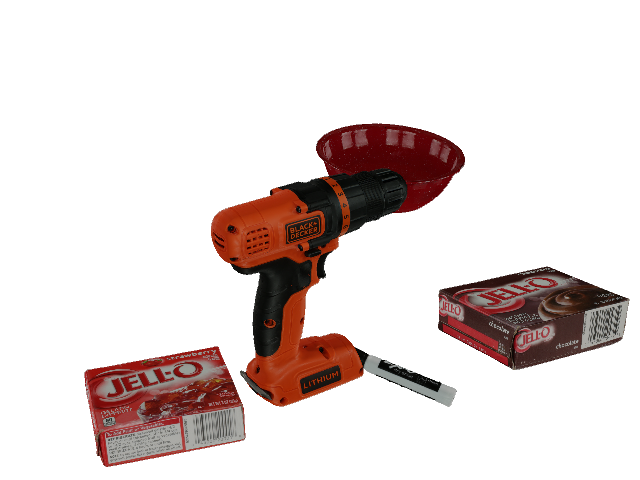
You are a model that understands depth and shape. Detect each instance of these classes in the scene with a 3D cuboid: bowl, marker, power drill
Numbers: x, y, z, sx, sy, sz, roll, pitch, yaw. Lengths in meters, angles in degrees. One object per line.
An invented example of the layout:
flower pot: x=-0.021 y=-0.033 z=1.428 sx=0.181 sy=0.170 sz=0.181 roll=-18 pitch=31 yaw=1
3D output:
bowl: x=0.073 y=-0.074 z=1.164 sx=0.162 sy=0.055 sz=0.162 roll=4 pitch=27 yaw=-2
marker: x=0.075 y=0.132 z=1.055 sx=0.121 sy=0.020 sz=0.020 roll=22 pitch=5 yaw=14
power drill: x=-0.003 y=0.037 z=0.915 sx=0.184 sy=0.188 sz=0.057 roll=-16 pitch=27 yaw=-28

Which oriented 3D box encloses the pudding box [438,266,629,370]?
pudding box: x=0.158 y=0.056 z=0.801 sx=0.113 sy=0.039 sz=0.090 roll=-8 pitch=20 yaw=-30

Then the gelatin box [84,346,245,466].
gelatin box: x=-0.098 y=0.101 z=0.660 sx=0.089 sy=0.030 sz=0.073 roll=-8 pitch=25 yaw=-14
